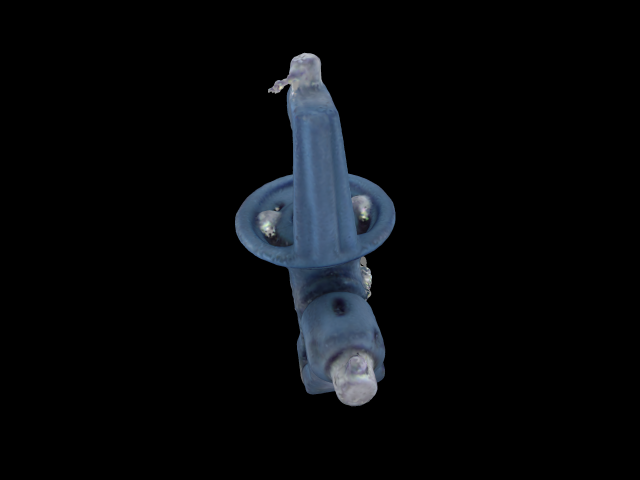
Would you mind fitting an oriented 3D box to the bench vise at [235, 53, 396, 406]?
[{"bbox_3d":[0.014,-0.003,0.403,0.122,0.220,0.207,-25,57,-17],"label":"bench vise"}]
